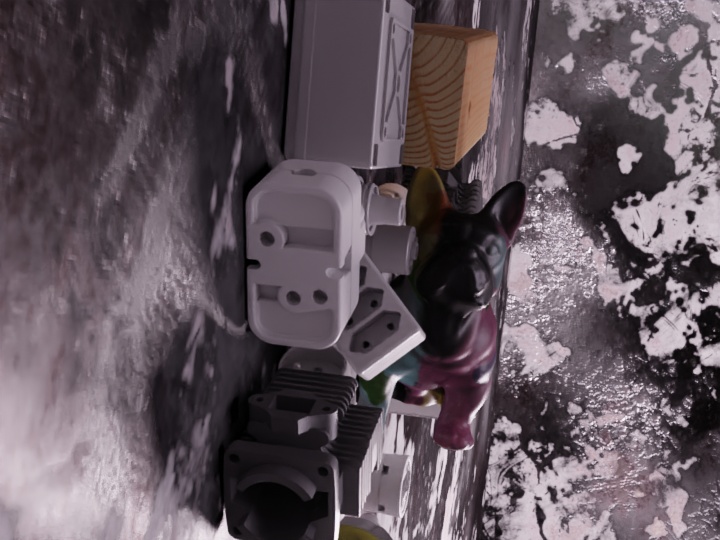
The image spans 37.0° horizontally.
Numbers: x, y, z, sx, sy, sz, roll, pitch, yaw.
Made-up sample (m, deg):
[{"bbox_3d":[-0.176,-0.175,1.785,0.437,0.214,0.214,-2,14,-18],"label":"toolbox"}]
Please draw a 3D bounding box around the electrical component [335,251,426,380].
[{"bbox_3d":[0.000,0.024,0.680,0.083,0.047,0.075,54,0,15],"label":"electrical component"}]

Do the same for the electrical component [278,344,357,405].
[{"bbox_3d":[-0.024,0.076,0.707,0.079,0.043,0.077,-71,163,-47],"label":"electrical component"}]

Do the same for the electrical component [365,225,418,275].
[{"bbox_3d":[0.008,-0.016,0.759,0.044,0.065,0.044,6,90,-78],"label":"electrical component"}]

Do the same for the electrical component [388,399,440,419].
[{"bbox_3d":[0.060,0.101,0.995,0.061,0.096,0.061,72,25,-66],"label":"electrical component"}]

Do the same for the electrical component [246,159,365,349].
[{"bbox_3d":[-0.030,-0.011,0.607,0.059,0.054,0.095,-59,153,-65],"label":"electrical component"}]

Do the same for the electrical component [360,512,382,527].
[{"bbox_3d":[0.002,0.232,0.916,0.062,0.043,0.043,-64,157,-63],"label":"electrical component"}]

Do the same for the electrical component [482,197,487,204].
[{"bbox_3d":[0.093,-0.056,1.120,0.080,0.080,0.051,54,48,-73],"label":"electrical component"}]

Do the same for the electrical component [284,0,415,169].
[{"bbox_3d":[-0.003,-0.118,0.671,0.109,0.056,0.108,-27,123,-76],"label":"electrical component"}]

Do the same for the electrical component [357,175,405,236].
[{"bbox_3d":[-0.003,-0.040,0.701,0.048,0.062,0.048,6,90,-78],"label":"electrical component"}]

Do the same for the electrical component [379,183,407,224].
[{"bbox_3d":[0.019,-0.047,0.861,0.078,0.040,0.040,-39,134,-74],"label":"electrical component"}]

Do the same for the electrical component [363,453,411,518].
[{"bbox_3d":[0.018,0.190,0.960,0.055,0.047,0.055,6,90,-78],"label":"electrical component"}]

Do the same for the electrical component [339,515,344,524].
[{"bbox_3d":[-0.029,0.157,0.725,0.062,0.043,0.043,85,16,-46],"label":"electrical component"}]
